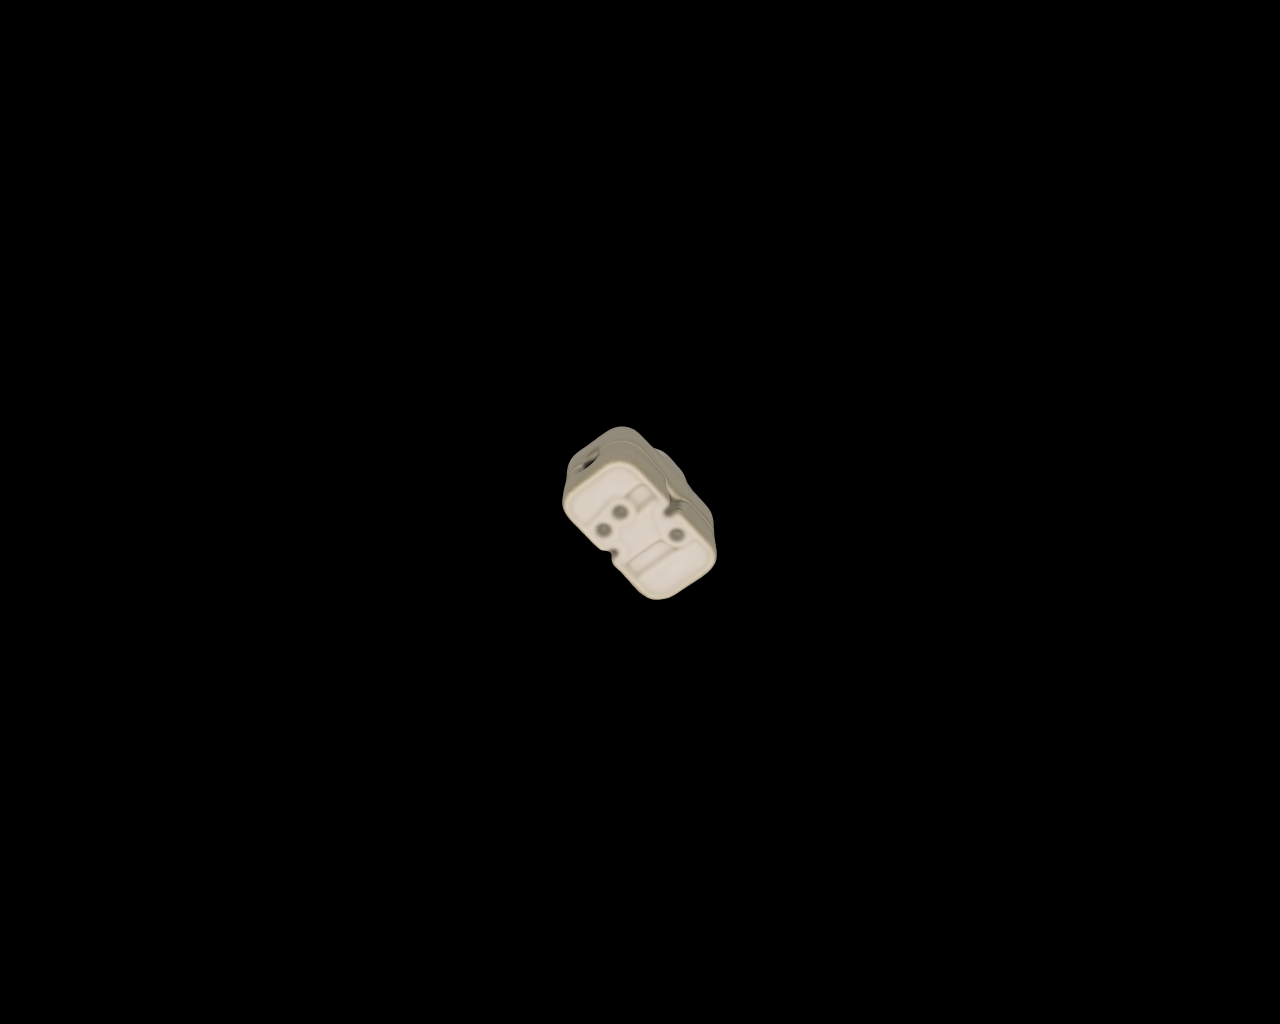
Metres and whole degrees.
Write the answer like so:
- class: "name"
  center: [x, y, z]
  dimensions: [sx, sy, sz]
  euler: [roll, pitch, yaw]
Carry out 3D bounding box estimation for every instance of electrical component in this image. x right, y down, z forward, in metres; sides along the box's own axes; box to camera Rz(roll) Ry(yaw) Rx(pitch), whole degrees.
- class: "electrical component"
  center: [0.001, -0.003, 0.650]
  dimensions: [0.053, 0.095, 0.059]
  euler: [-36, 24, 18]
